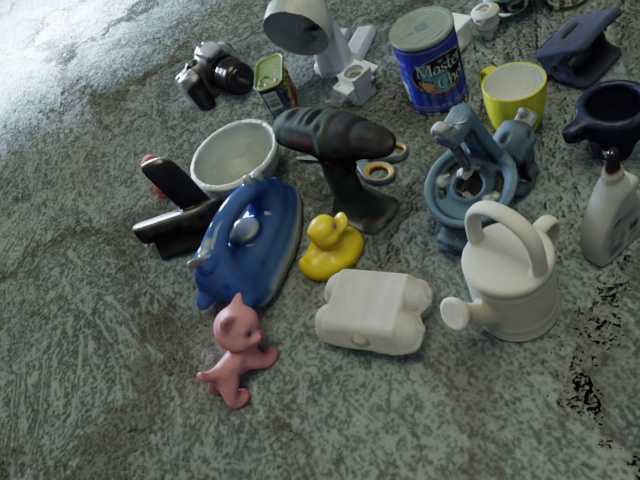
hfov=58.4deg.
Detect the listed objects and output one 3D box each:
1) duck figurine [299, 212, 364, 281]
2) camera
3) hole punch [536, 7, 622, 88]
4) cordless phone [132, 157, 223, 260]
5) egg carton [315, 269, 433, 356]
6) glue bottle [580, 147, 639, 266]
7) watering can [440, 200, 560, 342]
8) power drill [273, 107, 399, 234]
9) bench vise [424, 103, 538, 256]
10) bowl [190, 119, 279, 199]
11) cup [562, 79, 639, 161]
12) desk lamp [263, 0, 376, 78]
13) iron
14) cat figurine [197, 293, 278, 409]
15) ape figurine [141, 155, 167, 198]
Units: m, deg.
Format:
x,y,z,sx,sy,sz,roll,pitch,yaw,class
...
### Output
x,y,z,sx,sy,sz,roll,pitch,yaw,class
0.008,0.003,0.828,0.104,0.086,0.077,-39,48,-7,duck figurine
-0.212,-0.346,1.192,0.143,0.101,0.136,-45,49,-13,camera
0.394,-0.303,0.881,0.109,0.091,0.100,-45,49,-12,hole punch
-0.253,-0.062,0.933,0.147,0.186,0.094,-19,49,11,cordless phone
0.068,0.094,0.740,0.150,0.070,0.107,2,56,27,egg carton
0.333,-0.044,0.652,0.078,0.174,0.037,-40,48,-8,glue bottle
0.207,0.034,0.637,0.100,0.195,0.173,11,60,31,watering can
0.039,-0.105,0.814,0.228,0.209,0.076,27,69,38,power drill
0.199,-0.111,0.736,0.121,0.220,0.207,9,59,31,bench vise
-0.138,-0.129,1.006,0.167,0.075,0.167,-13,50,16,bowl
0.378,-0.143,0.761,0.117,0.095,0.091,-29,48,2,cup
-0.001,-0.405,1.063,0.117,0.214,0.203,6,57,29,desk lamp
-0.110,-0.019,0.862,0.118,0.142,0.258,6,58,29,iron
-0.116,0.141,0.757,0.067,0.118,0.128,19,64,35,cat figurine
-0.298,-0.123,1.065,0.076,0.092,0.078,-13,50,16,ape figurine
